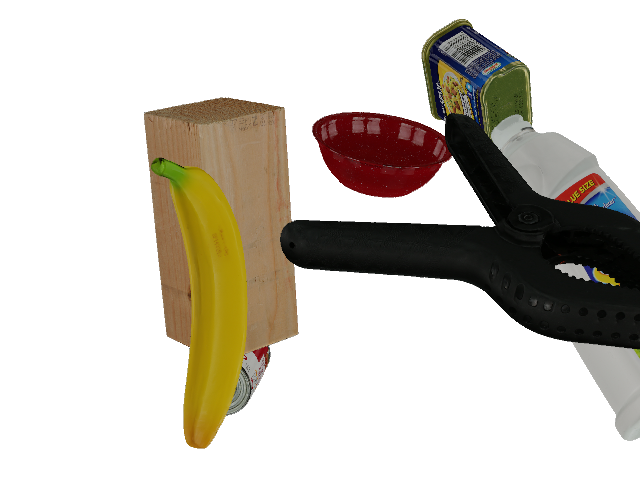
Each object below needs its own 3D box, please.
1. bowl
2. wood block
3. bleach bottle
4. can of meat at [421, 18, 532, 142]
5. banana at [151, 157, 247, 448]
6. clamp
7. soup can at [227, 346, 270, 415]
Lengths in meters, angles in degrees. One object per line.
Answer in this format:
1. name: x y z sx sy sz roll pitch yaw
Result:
1. bowl: 0.067 -0.093 1.212 0.162 0.055 0.162 7 27 -4
2. wood block: -0.085 -0.013 0.931 0.090 0.206 0.091 -18 23 -38
3. bleach bottle: 0.194 0.012 0.773 0.102 0.251 0.068 -21 -27 -18
4. can of meat: 0.142 -0.133 0.951 0.057 0.102 0.084 -32 49 -13
5. banana: -0.076 0.034 0.690 0.037 0.198 0.069 9 24 40
6. clamp: 0.095 0.005 0.549 0.164 0.036 0.210 -30 46 -33
7. soup can: -0.098 0.140 1.159 0.068 0.068 0.102 0 15 9
